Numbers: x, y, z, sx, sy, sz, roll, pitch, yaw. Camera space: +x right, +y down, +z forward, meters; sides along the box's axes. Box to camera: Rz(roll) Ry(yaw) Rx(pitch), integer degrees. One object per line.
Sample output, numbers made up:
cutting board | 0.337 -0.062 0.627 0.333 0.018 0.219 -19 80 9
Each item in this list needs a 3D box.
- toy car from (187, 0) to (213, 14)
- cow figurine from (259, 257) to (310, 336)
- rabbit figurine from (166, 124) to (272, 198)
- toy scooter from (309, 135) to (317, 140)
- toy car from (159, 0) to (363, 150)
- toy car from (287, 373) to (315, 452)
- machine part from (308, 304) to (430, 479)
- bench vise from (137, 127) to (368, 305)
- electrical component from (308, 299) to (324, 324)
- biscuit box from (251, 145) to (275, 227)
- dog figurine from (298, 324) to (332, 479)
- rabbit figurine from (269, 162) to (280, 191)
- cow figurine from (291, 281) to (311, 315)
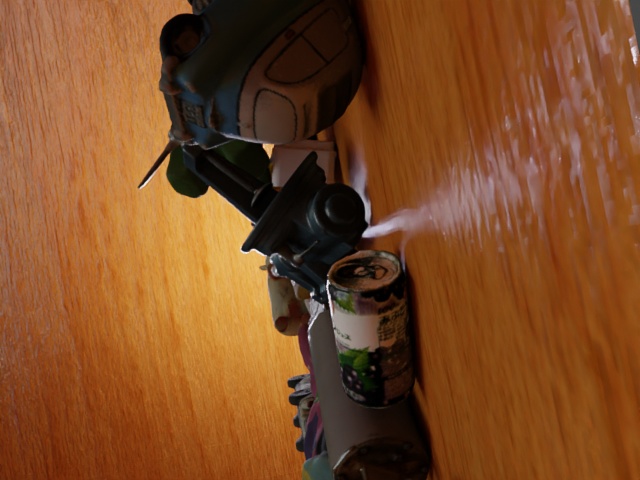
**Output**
toy car | -0.087 -0.169 0.534 0.089 0.053 0.202 60 173 14
cow figurine | -0.061 0.079 0.981 0.127 0.085 0.195 104 155 -69
rabbit figurine | -0.126 -0.109 0.709 0.159 0.121 0.170 66 -175 27
toy scooter | -0.084 -0.224 0.951 0.075 0.135 0.184 80 180 -68
toy car | -0.025 -0.120 0.362 0.103 0.161 0.109 33 152 15
toy car | -0.013 0.232 0.743 0.201 0.056 0.073 136 125 -83
machine part | 0.036 0.134 0.474 0.243 0.079 0.079 -106 5 -61
bench vise | -0.054 -0.034 0.561 0.240 0.129 0.223 36 169 -4
electrical component | 0.015 0.103 0.733 0.075 0.048 0.119 -105 25 -52
biscuit box | -0.065 -0.096 0.990 0.062 0.059 0.202 48 -133 -49
dog figurine | 0.028 0.181 0.567 0.191 0.109 0.219 82 179 -62
rabbit figurine | -0.031 -0.051 0.852 0.173 0.122 0.162 60 -178 -5
cow figurine | 0.000 0.083 0.831 0.098 0.068 0.167 55 173 46
